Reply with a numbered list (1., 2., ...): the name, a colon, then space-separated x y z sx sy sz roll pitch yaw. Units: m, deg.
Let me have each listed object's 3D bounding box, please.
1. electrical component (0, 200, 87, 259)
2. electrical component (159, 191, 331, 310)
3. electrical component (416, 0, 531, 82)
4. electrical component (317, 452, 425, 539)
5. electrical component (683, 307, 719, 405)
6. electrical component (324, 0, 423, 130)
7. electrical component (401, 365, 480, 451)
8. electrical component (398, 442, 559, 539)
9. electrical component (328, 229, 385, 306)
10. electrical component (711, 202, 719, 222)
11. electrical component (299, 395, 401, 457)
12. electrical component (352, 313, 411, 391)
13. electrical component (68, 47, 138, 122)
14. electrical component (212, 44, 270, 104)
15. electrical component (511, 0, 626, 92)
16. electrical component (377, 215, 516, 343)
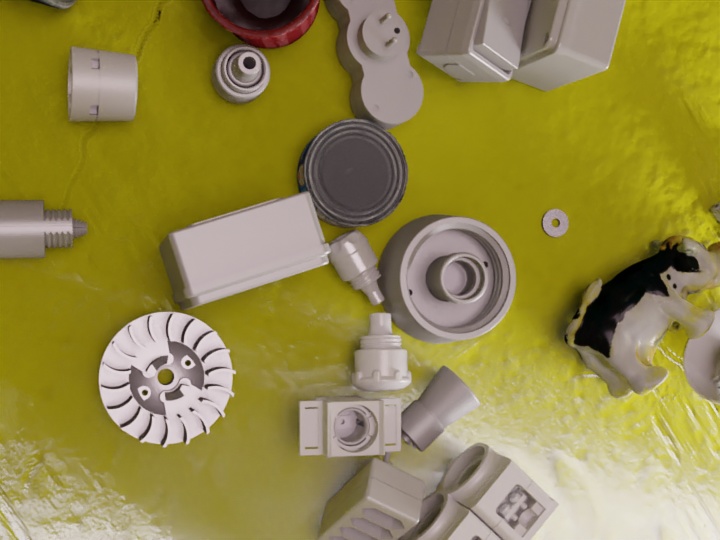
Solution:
1. electrical component: -0.243 -0.030 0.795 0.081 0.043 0.043 -1 89 -15
2. electrical component: -0.089 -0.013 0.802 0.109 0.109 0.056 -18 91 -15
3. electrical component: 0.097 -0.204 0.856 0.062 0.061 0.096 22 81 -46
4. electrical component: 0.012 0.175 0.848 0.047 0.083 0.075 28 44 -13
5. electrical component: 0.337 0.077 0.922 0.064 0.099 0.099 29 82 -19
6. electrical component: 0.015 -0.183 0.852 0.052 0.074 0.138 -15 92 -15
7. electrical component: 0.060 0.115 0.874 0.065 0.044 0.044 -43 99 -7
8. electrical component: 0.072 0.214 0.849 0.062 0.089 0.150 44 79 -10
9. electrical component: 0.000 0.000 0.864 0.035 0.035 0.061 -32 99 -13
10. electrical component: 0.366 -0.052 0.931 0.062 0.096 0.061 -43 100 -12
11. electrical component: -0.011 0.120 0.843 0.081 0.064 0.042 1 90 -15
12. electrical component: 0.017 0.066 0.862 0.048 0.048 0.062 1 81 -15
13. electrical component: -0.193 -0.138 0.806 0.047 0.055 0.055 1 89 -18
14. electrical component: -0.090 -0.153 0.829 0.043 0.062 0.043 0 88 -15
15. electrical component: 0.166 -0.211 0.875 0.056 0.109 0.108 17 84 -17
16. electrical component: 0.074 0.007 0.870 0.108 0.060 0.108 0 89 -15
